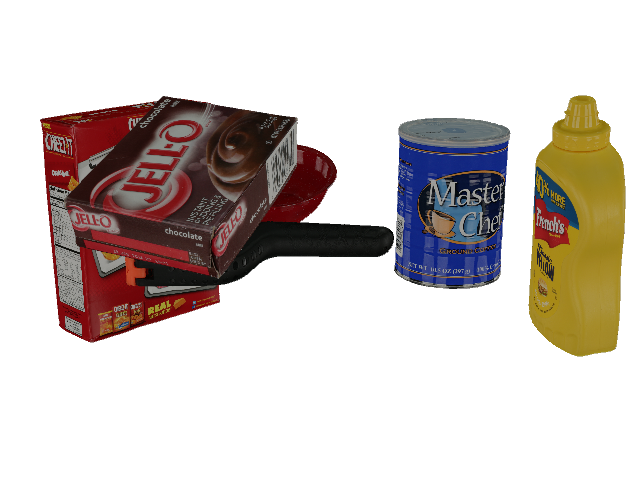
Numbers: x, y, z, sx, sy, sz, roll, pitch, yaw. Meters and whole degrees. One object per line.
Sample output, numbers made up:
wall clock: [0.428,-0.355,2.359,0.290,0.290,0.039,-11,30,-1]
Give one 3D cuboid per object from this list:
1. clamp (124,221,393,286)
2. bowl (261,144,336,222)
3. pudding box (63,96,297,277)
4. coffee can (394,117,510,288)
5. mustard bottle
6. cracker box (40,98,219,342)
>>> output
clamp: [-0.068,-0.013,0.878,0.209,0.036,0.165,-16,37,-25]
bowl: [-0.060,-0.061,1.325,0.162,0.055,0.162,-2,33,1]
pudding box: [-0.073,-0.033,0.595,0.090,0.039,0.113,12,40,19]
coffee can: [0.123,-0.037,1.006,0.103,0.140,0.103,1,17,0]
mustard bottle: [0.193,-0.015,0.804,0.058,0.192,0.096,-8,26,-9]
cracker box: [-0.185,-0.025,1.062,0.163,0.214,0.072,-16,22,-42]
